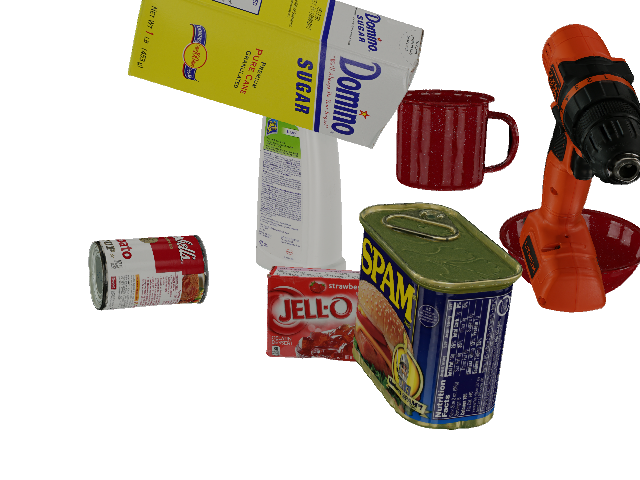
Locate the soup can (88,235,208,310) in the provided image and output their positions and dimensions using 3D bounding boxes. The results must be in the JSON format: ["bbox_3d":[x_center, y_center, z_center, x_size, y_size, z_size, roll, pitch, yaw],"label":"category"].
[{"bbox_3d":[-0.167,0.031,1.030,0.102,0.068,0.069,-3,1,-24],"label":"soup can"}]

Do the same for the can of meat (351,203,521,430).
[{"bbox_3d":[0.055,0.037,0.551,0.057,0.084,0.102,-4,24,-19],"label":"can of meat"}]

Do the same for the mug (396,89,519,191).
[{"bbox_3d":[0.123,-0.092,0.979,0.117,0.081,0.093,4,15,13],"label":"mug"}]

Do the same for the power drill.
[{"bbox_3d":[0.191,-0.041,0.778,0.057,0.188,0.184,2,36,0],"label":"power drill"}]

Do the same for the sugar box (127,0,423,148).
[{"bbox_3d":[-0.031,-0.122,0.697,0.176,0.048,0.093,18,-31,-7],"label":"sugar box"}]

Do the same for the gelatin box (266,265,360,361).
[{"bbox_3d":[-0.001,0.062,0.897,0.089,0.073,0.030,3,16,6],"label":"gelatin box"}]

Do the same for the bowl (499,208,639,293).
[{"bbox_3d":[0.276,0.020,1.169,0.162,0.055,0.162,-1,27,0],"label":"bowl"}]

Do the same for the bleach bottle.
[{"bbox_3d":[-0.019,-0.088,1.135,0.103,0.251,0.067,16,22,37],"label":"bleach bottle"}]
